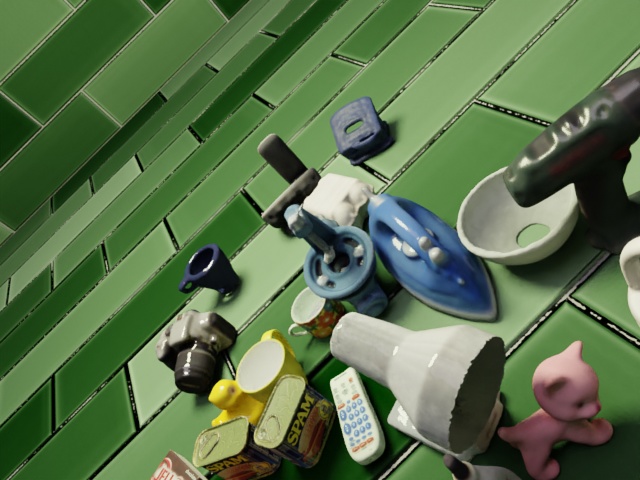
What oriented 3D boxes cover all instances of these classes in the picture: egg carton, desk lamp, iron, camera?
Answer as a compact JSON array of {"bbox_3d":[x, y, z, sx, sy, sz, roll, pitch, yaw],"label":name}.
[{"bbox_3d":[0.035,-0.067,1.076,0.107,0.070,0.149,-53,35,-13],"label":"egg carton"},{"bbox_3d":[0.117,0.159,0.623,0.202,0.214,0.118,9,60,50],"label":"desk lamp"},{"bbox_3d":[0.146,0.008,0.818,0.118,0.142,0.257,-44,34,1],"label":"iron"},{"bbox_3d":[-0.241,0.208,1.045,0.143,0.101,0.136,-27,38,25],"label":"camera"}]

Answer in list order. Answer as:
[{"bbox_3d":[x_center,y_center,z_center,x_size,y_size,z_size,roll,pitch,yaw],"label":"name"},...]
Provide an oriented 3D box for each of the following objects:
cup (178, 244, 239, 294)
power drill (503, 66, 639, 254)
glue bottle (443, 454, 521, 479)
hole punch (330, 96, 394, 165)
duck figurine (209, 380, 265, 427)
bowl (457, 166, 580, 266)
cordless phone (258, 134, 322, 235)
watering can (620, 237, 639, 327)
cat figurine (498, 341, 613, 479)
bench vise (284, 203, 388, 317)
[{"bbox_3d":[-0.220,0.079,1.165,0.118,0.095,0.091,-48,34,-5],"label":"cup"},{"bbox_3d":[0.339,-0.086,0.656,0.229,0.209,0.075,-31,37,20],"label":"power drill"},{"bbox_3d":[0.158,0.239,0.534,0.037,0.174,0.078,-30,37,21],"label":"glue bottle"},{"bbox_3d":[0.082,-0.225,1.175,0.108,0.091,0.101,-28,38,23],"label":"hole punch"},{"bbox_3d":[-0.138,0.257,0.900,0.104,0.086,0.077,-46,34,-1],"label":"duck figurine"},{"bbox_3d":[0.276,-0.025,0.776,0.167,0.075,0.167,-27,38,24],"label":"bowl"},{"bbox_3d":[-0.082,-0.113,1.142,0.147,0.186,0.094,-46,34,-2],"label":"cordless phone"},{"bbox_3d":[0.340,0.048,0.526,0.100,0.195,0.173,-14,45,37],"label":"watering can"},{"bbox_3d":[0.235,0.168,0.578,0.128,0.118,0.067,-41,34,6],"label":"cat figurine"},{"bbox_3d":[0.000,0.012,0.894,0.121,0.220,0.206,-49,34,-7],"label":"bench vise"}]
